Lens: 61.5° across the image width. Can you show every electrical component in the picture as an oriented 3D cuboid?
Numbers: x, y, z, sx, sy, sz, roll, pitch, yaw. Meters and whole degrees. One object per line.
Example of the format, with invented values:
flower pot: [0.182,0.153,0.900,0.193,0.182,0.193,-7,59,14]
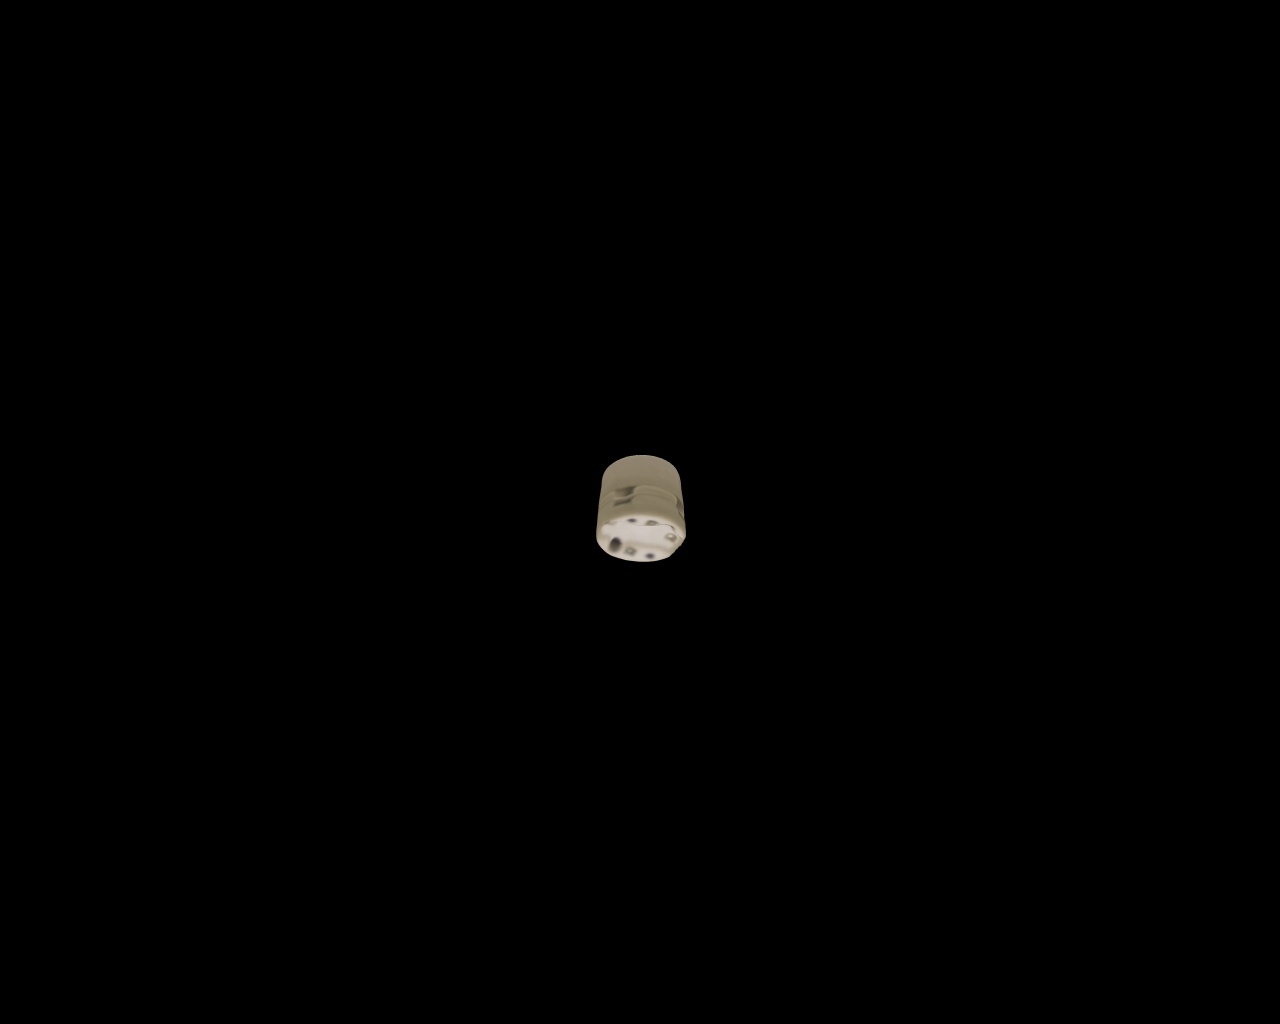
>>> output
electrical component: [0.001,-0.003,0.650,0.055,0.047,0.055,0,-35,0]
